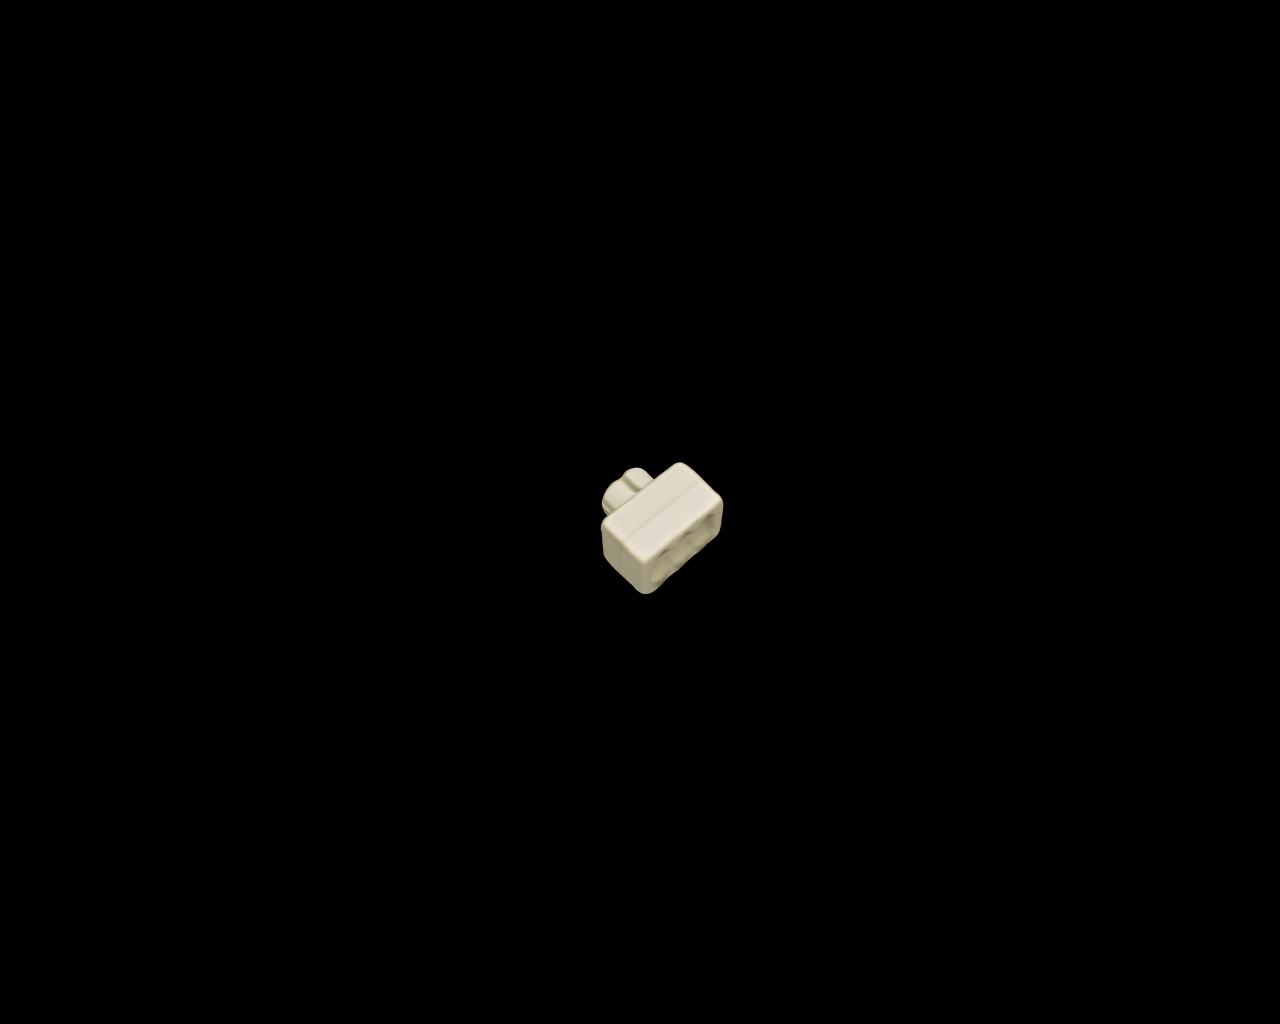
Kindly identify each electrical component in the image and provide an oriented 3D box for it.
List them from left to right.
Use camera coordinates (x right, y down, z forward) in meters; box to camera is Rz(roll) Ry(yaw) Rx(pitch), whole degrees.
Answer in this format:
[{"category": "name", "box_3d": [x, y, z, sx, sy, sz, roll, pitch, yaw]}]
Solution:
[{"category": "electrical component", "box_3d": [0.001, -0.003, 0.650, 0.066, 0.077, 0.047, -38, -21, -18]}]
